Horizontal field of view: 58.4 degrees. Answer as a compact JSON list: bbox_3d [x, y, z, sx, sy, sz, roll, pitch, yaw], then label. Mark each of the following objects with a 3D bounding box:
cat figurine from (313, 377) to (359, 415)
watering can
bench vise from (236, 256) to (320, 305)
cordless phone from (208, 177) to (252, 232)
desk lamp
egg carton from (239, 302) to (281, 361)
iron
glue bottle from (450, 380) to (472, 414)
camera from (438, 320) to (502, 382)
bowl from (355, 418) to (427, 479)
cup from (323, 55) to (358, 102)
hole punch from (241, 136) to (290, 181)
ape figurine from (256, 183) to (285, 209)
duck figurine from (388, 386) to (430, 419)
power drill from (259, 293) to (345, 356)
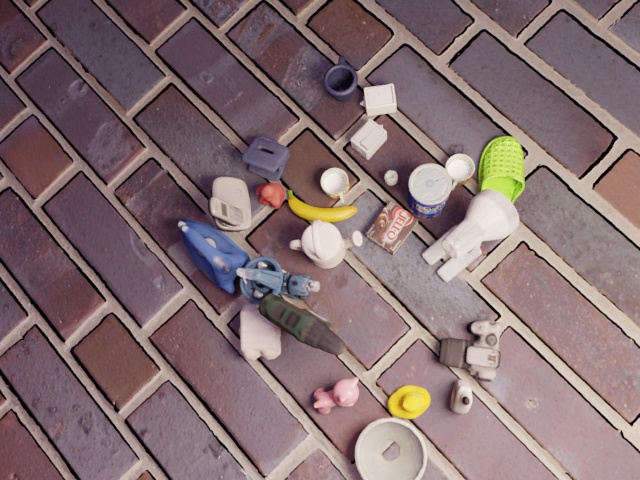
[{"bbox_3d":[0.042,0.373,1.367,0.128,0.118,0.067,-22,76,2],"label":"cat figurine"},{"bbox_3d":[0.013,0.003,1.408,0.173,0.194,0.101,-26,76,2],"label":"watering can"},{"bbox_3d":[-0.112,0.088,1.393,0.207,0.220,0.121,-12,77,5],"label":"bench vise"},{"bbox_3d":[-0.243,-0.103,1.467,0.094,0.185,0.147,-12,77,5],"label":"cordless phone"},{"bbox_3d":[0.354,-0.007,1.357,0.203,0.214,0.118,-41,76,-2],"label":"desk lamp"},{"bbox_3d":[-0.150,0.227,1.446,0.107,0.069,0.150,-5,78,6],"label":"egg carton"},{"bbox_3d":[-0.295,0.016,1.471,0.258,0.141,0.119,40,86,13],"label":"iron"},{"bbox_3d":[0.326,0.361,1.305,0.037,0.173,0.078,7,79,9],"label":"glue bottle"},{"bbox_3d":[0.355,0.257,1.360,0.136,0.101,0.143,7,79,9],"label":"camera"},{"bbox_3d":[0.167,0.501,1.347,0.167,0.075,0.167,-1,78,7],"label":"bowl"},{"bbox_3d":[0.059,-0.425,1.542,0.091,0.095,0.118,1,78,8],"label":"cup"},{"bbox_3d":[-0.145,-0.225,1.528,0.108,0.091,0.101,21,82,11],"label":"hole punch"},{"bbox_3d":[-0.131,-0.121,1.504,0.076,0.092,0.077,-32,76,0],"label":"ape figurine"},{"bbox_3d":[0.212,0.387,1.359,0.104,0.086,0.077,-16,77,4],"label":"duck figurine"},{"bbox_3d":[-0.031,0.207,1.364,0.229,0.208,0.076,28,83,12],"label":"power drill"}]
